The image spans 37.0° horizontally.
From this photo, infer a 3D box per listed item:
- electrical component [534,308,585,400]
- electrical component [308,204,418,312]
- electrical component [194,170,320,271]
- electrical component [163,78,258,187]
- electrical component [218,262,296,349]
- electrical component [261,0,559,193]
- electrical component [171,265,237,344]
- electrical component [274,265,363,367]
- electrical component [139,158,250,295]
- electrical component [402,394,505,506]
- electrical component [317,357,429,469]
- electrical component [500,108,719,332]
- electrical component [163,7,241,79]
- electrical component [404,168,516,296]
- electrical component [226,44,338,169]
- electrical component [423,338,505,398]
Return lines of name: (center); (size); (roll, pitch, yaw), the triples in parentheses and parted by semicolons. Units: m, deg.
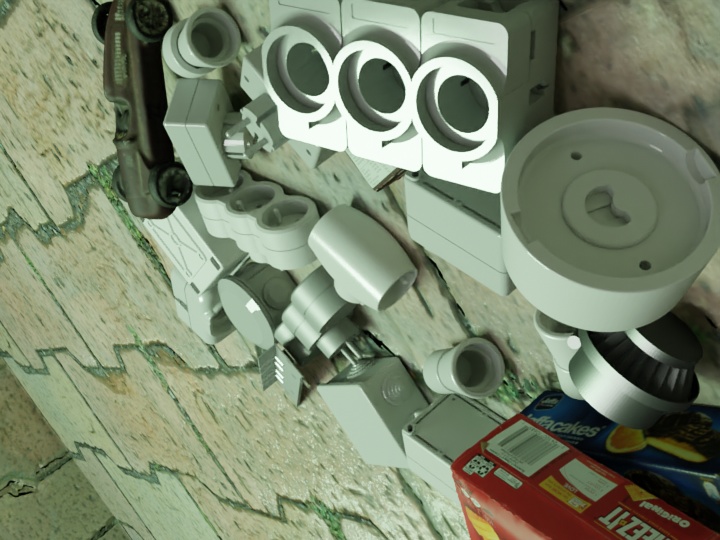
electrical component: (0.137, 0.049, 0.673); (0.044, 0.044, 0.065); (25, 148, 44)
electrical component: (0.000, 0.000, 0.832); (0.077, 0.043, 0.079); (43, 153, 19)
electrical component: (-0.081, -0.031, 0.915); (0.138, 0.052, 0.073); (25, 143, 42)
electrical component: (-0.104, -0.108, 0.859); (0.076, 0.047, 0.083); (4, 151, 13)
electrical component: (-0.093, 0.031, 1.015); (0.080, 0.051, 0.080); (39, 151, 26)
electrical component: (0.024, -0.106, 0.583); (0.150, 0.062, 0.089); (19, 127, 32)
electrical component: (-0.153, 0.030, 1.109); (0.059, 0.054, 0.095); (40, 152, 24)
electrical component: (-0.025, 0.052, 0.928); (0.073, 0.052, 0.138); (48, 154, 9)
electrical component: (-0.153, -0.043, 1.014); (0.108, 0.056, 0.109); (53, 154, 0)
electrical component: (0.080, 0.144, 0.861); (0.096, 0.062, 0.061); (32, 147, 37)
electrical component: (0.019, 0.124, 0.950); (0.099, 0.048, 0.100); (57, 154, -10)
electrical component: (0.122, -0.020, 0.538); (0.108, 0.108, 0.060); (41, 158, 22)
electrical component: (-0.121, -0.171, 0.815); (0.055, 0.045, 0.045); (-2, 121, 60)
electrical component: (0.081, -0.030, 0.639); (0.096, 0.062, 0.061); (34, 149, 33)
electrical component: (-0.057, -0.107, 0.747); (0.083, 0.076, 0.047); (50, 164, 6)
electrical component: (0.075, 0.075, 0.808); (0.044, 0.044, 0.065); (55, 159, -6)
